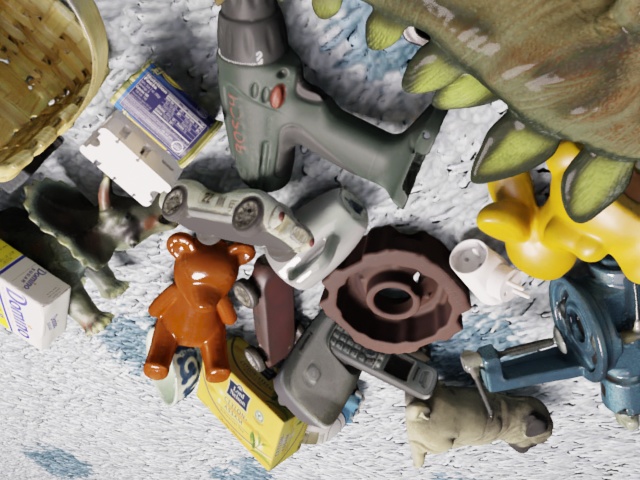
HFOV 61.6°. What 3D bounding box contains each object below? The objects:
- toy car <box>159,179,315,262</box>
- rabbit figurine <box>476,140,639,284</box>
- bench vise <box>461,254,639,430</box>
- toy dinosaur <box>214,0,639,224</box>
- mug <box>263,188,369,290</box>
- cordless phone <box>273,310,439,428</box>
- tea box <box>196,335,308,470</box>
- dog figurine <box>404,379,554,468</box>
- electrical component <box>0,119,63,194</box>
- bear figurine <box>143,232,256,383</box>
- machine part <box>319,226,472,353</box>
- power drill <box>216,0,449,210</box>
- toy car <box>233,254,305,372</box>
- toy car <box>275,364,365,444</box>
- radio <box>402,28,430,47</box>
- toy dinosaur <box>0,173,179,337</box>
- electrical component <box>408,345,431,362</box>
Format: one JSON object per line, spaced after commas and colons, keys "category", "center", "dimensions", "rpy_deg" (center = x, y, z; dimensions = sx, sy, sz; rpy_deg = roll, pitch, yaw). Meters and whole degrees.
{"category": "toy car", "center": [-0.093, -0.024, 0.566], "dimensions": [0.202, 0.056, 0.073], "rpy_deg": [10, 160, 38]}
{"category": "rabbit figurine", "center": [0.228, -0.013, 0.506], "dimensions": [0.162, 0.122, 0.173], "rpy_deg": [20, 153, -1]}
{"category": "bench vise", "center": [0.282, 0.128, 0.603], "dimensions": [0.241, 0.129, 0.223], "rpy_deg": [-15, 122, 3]}
{"category": "toy dinosaur", "center": [0.165, -0.112, 0.332], "dimensions": [0.471, 0.105, 0.198], "rpy_deg": [24, 138, -2]}
{"category": "mug", "center": [-0.001, -0.002, 0.581], "dimensions": [0.080, 0.110, 0.107], "rpy_deg": [41, 116, -14]}
{"category": "cordless phone", "center": [0.048, 0.183, 0.689], "dimensions": [0.184, 0.146, 0.088], "rpy_deg": [20, 135, 17]}
{"category": "tea box", "center": [-0.097, 0.228, 0.772], "dimensions": [0.170, 0.068, 0.098], "rpy_deg": [32, 121, 33]}
{"category": "dog figurine", "center": [0.217, 0.238, 0.729], "dimensions": [0.191, 0.121, 0.172], "rpy_deg": [-8, 167, 16]}
{"category": "electrical component", "center": [-0.337, -0.089, 0.567], "dimensions": [0.048, 0.119, 0.074], "rpy_deg": [-25, 125, 32]}
{"category": "bear figurine", "center": [-0.152, 0.086, 0.686], "dimensions": [0.120, 0.132, 0.195], "rpy_deg": [10, 142, -20]}
{"category": "machine part", "center": [0.090, 0.062, 0.648], "dimensions": [0.179, 0.056, 0.179], "rpy_deg": [7, 133, 7]}
{"category": "power drill", "center": [0.004, -0.119, 0.468], "dimensions": [0.207, 0.086, 0.231], "rpy_deg": [17, 137, 4]}
{"category": "toy car", "center": [-0.062, 0.094, 0.697], "dimensions": [0.053, 0.089, 0.201], "rpy_deg": [37, 145, 30]}
{"category": "toy car", "center": [-0.017, 0.263, 0.833], "dimensions": [0.162, 0.103, 0.109], "rpy_deg": [16, 135, 2]}
{"category": "radio", "center": [0.185, -0.183, 0.377], "dimensions": [0.230, 0.073, 0.131], "rpy_deg": [15, 135, -1]}
{"category": "toy dinosaur", "center": [-0.365, 0.015, 0.683], "dimensions": [0.405, 0.131, 0.192], "rpy_deg": [-6, 119, 25]}
{"category": "electrical component", "center": [0.123, 0.157, 0.752], "dimensions": [0.063, 0.021, 0.094], "rpy_deg": [-28, 121, 33]}
